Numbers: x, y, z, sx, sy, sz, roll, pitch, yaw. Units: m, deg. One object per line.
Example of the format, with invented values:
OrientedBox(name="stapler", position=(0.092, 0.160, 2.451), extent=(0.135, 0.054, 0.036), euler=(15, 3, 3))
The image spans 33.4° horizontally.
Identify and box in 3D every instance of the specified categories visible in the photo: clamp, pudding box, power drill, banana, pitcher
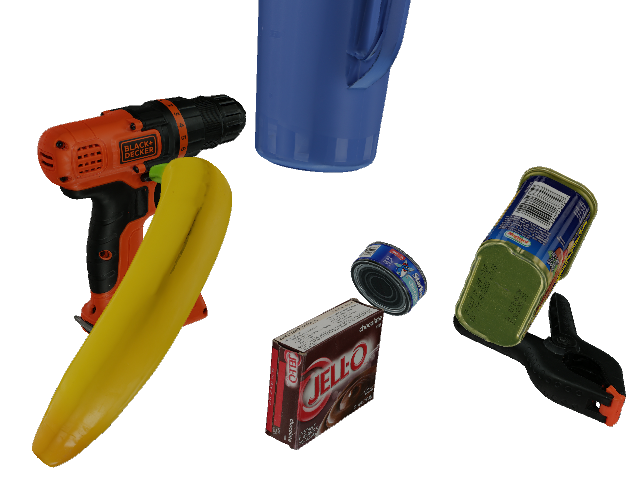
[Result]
OrientedBox(name="clamp", position=(0.211, 0.096, 0.928), extent=(0.120, 0.039, 0.172), euler=(-18, 39, -28))
OrientedBox(name="pudding box", position=(0.004, 0.107, 0.882), extent=(0.039, 0.090, 0.113), euler=(21, 28, 30))
OrientedBox(name="power drill", position=(-0.134, -0.020, 0.862), extent=(0.184, 0.188, 0.057), euler=(-18, 26, -38))
OrientedBox(name="banana", position=(-0.080, 0.019, 0.516), extent=(0.037, 0.197, 0.070), euler=(36, -48, -19))
OrientedBox(name="pitcher", position=(0.012, -0.183, 0.903), extent=(0.145, 0.243, 0.149), euler=(9, 17, 11))

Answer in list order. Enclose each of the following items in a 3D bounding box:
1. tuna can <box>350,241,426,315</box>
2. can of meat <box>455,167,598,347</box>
OrientedBox(name="tuna can", position=(0.077, 0.045, 1.218), extent=(0.086, 0.086, 0.033), euler=(0, 38, 50))
OrientedBox(name="can of meat", position=(0.141, 0.014, 0.740), extent=(0.057, 0.102, 0.083), euler=(29, 51, 15))
